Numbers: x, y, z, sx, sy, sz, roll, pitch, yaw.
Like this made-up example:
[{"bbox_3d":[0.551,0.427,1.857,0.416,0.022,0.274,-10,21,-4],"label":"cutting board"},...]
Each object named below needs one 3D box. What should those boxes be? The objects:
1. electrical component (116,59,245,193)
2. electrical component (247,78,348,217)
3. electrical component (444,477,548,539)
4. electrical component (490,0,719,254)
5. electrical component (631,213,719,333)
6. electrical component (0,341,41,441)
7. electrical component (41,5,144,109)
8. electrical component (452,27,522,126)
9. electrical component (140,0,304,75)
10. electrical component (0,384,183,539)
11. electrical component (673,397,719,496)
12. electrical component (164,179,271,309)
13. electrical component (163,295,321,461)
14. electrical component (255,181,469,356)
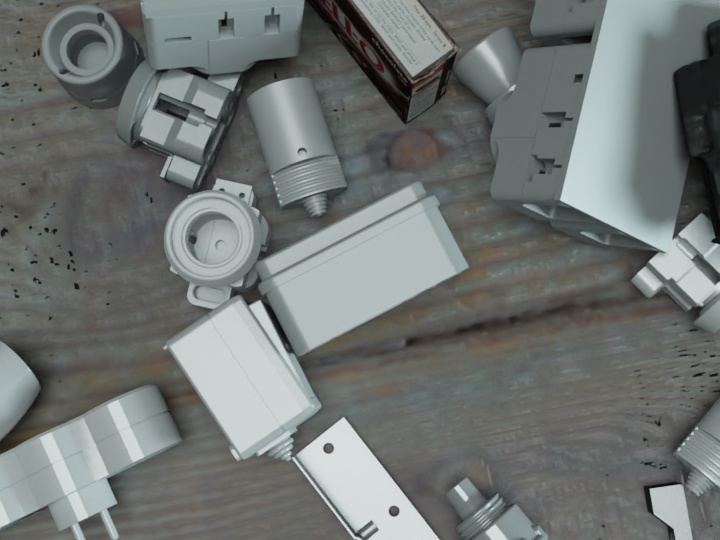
[{"bbox_3d":[-0.112,-0.094,0.658,0.057,0.058,0.078,22,85,1],"label":"electrical component"},{"bbox_3d":[-0.037,-0.072,0.660,0.043,0.043,0.081,-18,84,0],"label":"electrical component"},{"bbox_3d":[0.076,0.151,0.633,0.048,0.048,0.062,-39,78,-3],"label":"electrical component"},{"bbox_3d":[0.145,-0.115,0.623,0.105,0.060,0.186,19,82,-40],"label":"electrical component"},{"bbox_3d":[0.206,0.004,0.644,0.066,0.048,0.055,-42,77,-3],"label":"electrical component"},{"bbox_3d":[-0.246,0.075,0.645,0.079,0.043,0.077,22,55,36],"label":"electrical component"},{"bbox_3d":[-0.166,-0.133,0.668,0.055,0.047,0.055,0,84,2],"label":"electrical component"},{"bbox_3d":[0.090,-0.114,0.660,0.045,0.045,0.055,-36,84,-2],"label":"electrical component"},{"bbox_3d":[-0.090,-0.197,0.643,0.089,0.061,0.150,-8,66,-10],"label":"electrical component"},{"bbox_3d":[-0.168,0.130,0.636,0.138,0.052,0.073,-26,84,-1],"label":"electrical component"},{"bbox_3d":[0.221,0.099,0.634,0.043,0.043,0.081,41,86,5],"label":"electrical component"},{"bbox_3d":[-0.086,-0.017,0.648,0.058,0.057,0.078,13,84,3],"label":"electrical component"},{"bbox_3d":[-0.061,0.067,0.636,0.061,0.061,0.096,-34,84,-2],"label":"electrical component"},{"bbox_3d":[0.000,0.000,0.634,0.113,0.078,0.057,-27,87,-2],"label":"electrical component"}]
